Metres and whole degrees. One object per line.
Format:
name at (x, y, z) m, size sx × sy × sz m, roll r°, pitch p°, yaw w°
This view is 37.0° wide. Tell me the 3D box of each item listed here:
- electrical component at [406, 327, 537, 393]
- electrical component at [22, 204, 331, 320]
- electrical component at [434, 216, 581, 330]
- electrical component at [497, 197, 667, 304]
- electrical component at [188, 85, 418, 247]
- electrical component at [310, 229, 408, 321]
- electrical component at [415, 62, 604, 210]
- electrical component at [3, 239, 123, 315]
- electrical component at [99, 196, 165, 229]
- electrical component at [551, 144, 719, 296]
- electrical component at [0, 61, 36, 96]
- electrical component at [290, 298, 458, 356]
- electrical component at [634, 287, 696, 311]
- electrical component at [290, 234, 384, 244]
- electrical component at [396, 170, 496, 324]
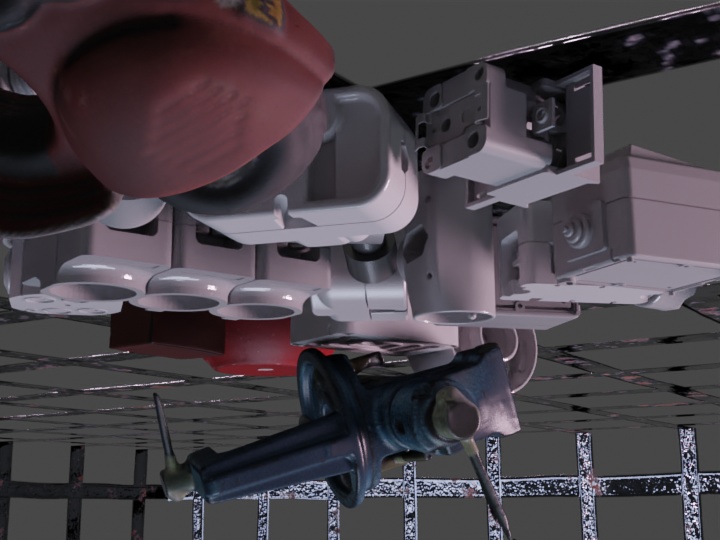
electrical component at (0.090, 0.059, 0.860) m, size 0.099 × 0.099 × 0.064 m, roll 8°, pitch 159°, yaw -32°
electrical component at (-0.101, -0.012, 0.603) m, size 0.150 × 0.061 × 0.089 m, roll 9°, pitch 165°, yaw -36°
electrical component at (0.095, 0.004, 0.679) m, size 0.096 × 0.061 × 0.061 m, roll 3°, pitch 167°, yaw -14°
electrical component at (0.128, -0.013, 0.615) m, size 0.089 × 0.055 × 0.050 m, roll 2°, pitch 168°, yaw -11°
electrical component at (-0.024, -0.043, 0.480) m, size 0.095 × 0.053 × 0.059 m, roll -4°, pitch 167°, yaw 17°
electrical component at (0.000, 0.000, 0.677) m, size 0.059 × 0.053 × 0.095 m, roll -1°, pitch 167°, yaw 3°
electrical component at (0.062, -0.056, 0.452) m, size 0.064 × 0.042 × 0.081 m, roll 10°, pitch 163°, yaw -32°
electrical component at (-0.181, -0.002, 0.669) m, size 0.080 × 0.051 × 0.080 m, roll 0°, pitch 168°, yaw 0°
electrical component at (-0.104, -0.049, 0.477) m, size 0.043 × 0.043 × 0.081 m, roll 3°, pitch 167°, yaw -13°
electrical component at (0.143, -0.025, 0.551) m, size 0.096 × 0.061 × 0.062 m, roll 6°, pitch 166°, yaw -25°
electrical component at (-0.123, -0.070, 0.402) m, size 0.061 × 0.035 × 0.035 m, roll -9°, pitch 165°, yaw 27°
electrical component at (0.011, 0.028, 0.796) m, size 0.113 × 0.057 × 0.078 m, roll 9°, pitch 165°, yaw -36°
electrical component at (0.192, 0.004, 0.725) m, size 0.062 × 0.043 × 0.043 m, roll 8°, pitch 165°, yaw -29°
electrical component at (-0.029, -0.035, 0.541) m, size 0.081 × 0.043 × 0.043 m, roll 1°, pitch 168°, yaw -6°
electrical component at (0.044, -0.009, 0.585) m, size 0.043 × 0.077 × 0.079 m, roll 3°, pitch 168°, yaw -17°
